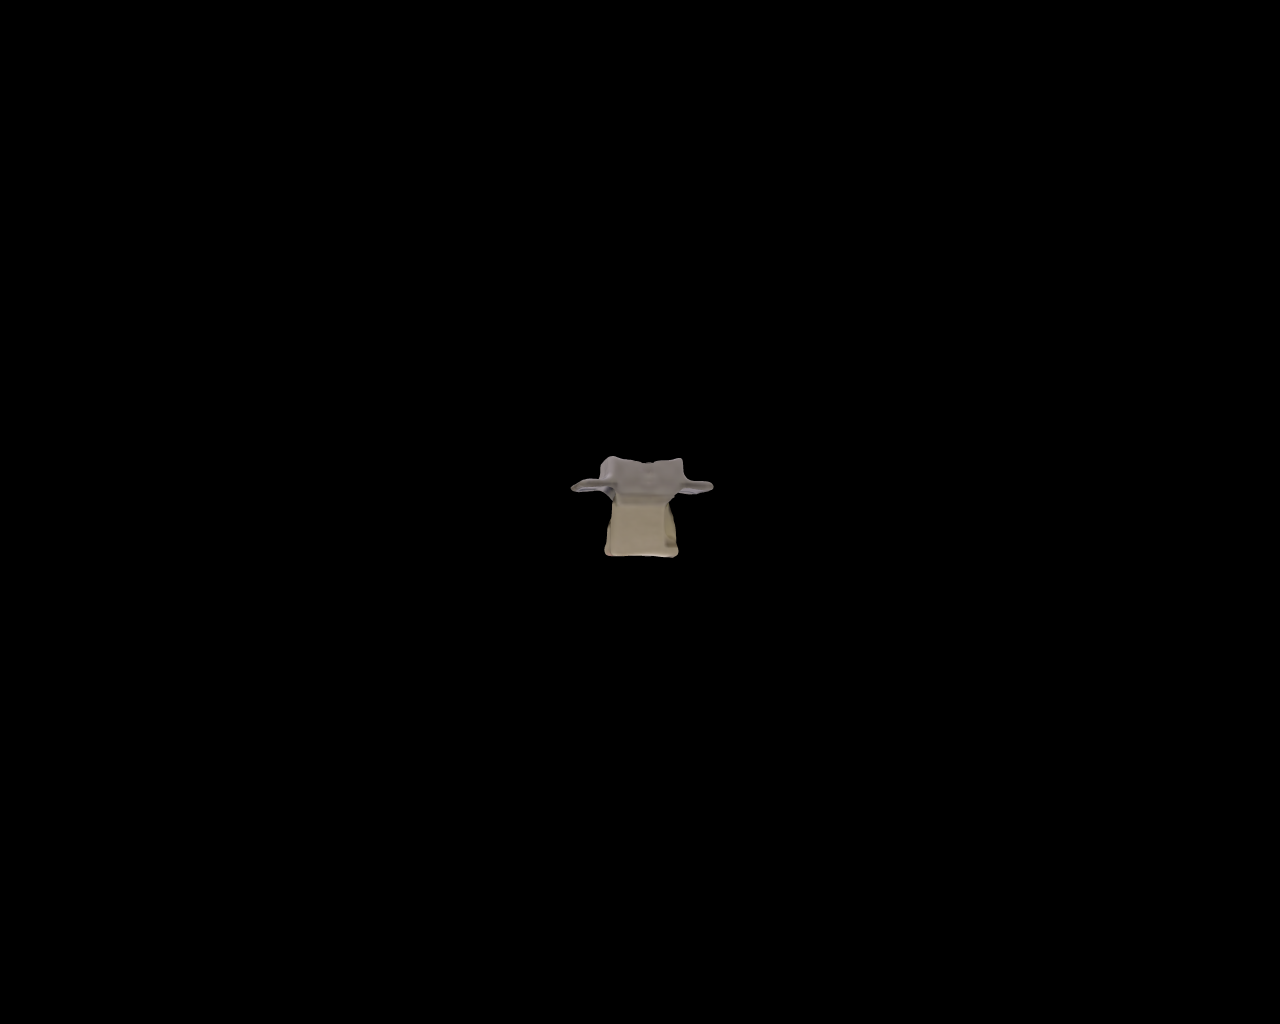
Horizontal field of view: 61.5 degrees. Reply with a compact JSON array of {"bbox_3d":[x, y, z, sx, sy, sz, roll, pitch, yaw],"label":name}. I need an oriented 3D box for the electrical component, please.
[{"bbox_3d":[0.001,-0.003,0.650,0.081,0.063,0.042,1,-4,-11],"label":"electrical component"}]
